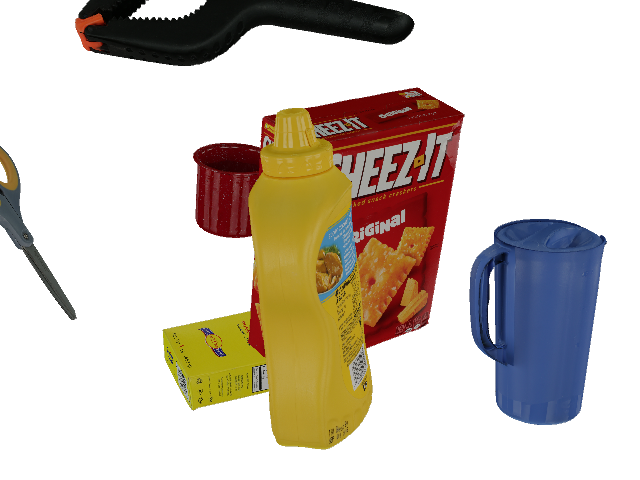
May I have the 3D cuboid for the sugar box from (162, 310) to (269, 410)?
[{"bbox_3d":[-0.059,0.108,1.058,0.176,0.048,0.093,-14,32,-19],"label":"sugar box"}]

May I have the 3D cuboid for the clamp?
[{"bbox_3d":[-0.053,-0.162,0.695,0.210,0.164,0.036,-28,-17,-9],"label":"clamp"}]

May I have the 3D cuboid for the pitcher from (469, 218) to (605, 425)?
[{"bbox_3d":[0.268,0.103,1.326,0.149,0.243,0.144,6,19,18],"label":"pitcher"}]

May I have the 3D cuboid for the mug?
[{"bbox_3d":[-0.095,-0.060,1.198,0.093,0.081,0.117,9,25,6],"label":"mug"}]

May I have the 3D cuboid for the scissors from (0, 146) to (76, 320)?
[{"bbox_3d":[-0.298,-0.019,1.072,0.016,0.201,0.096,-25,28,24],"label":"scissors"}]

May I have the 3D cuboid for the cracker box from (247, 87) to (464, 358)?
[{"bbox_3d":[0.028,-0.007,0.897,0.163,0.214,0.072,-16,36,-34],"label":"cracker box"}]

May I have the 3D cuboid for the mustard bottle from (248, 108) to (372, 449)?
[{"bbox_3d":[-0.007,0.018,0.624,0.058,0.192,0.096,2,21,19],"label":"mustard bottle"}]
